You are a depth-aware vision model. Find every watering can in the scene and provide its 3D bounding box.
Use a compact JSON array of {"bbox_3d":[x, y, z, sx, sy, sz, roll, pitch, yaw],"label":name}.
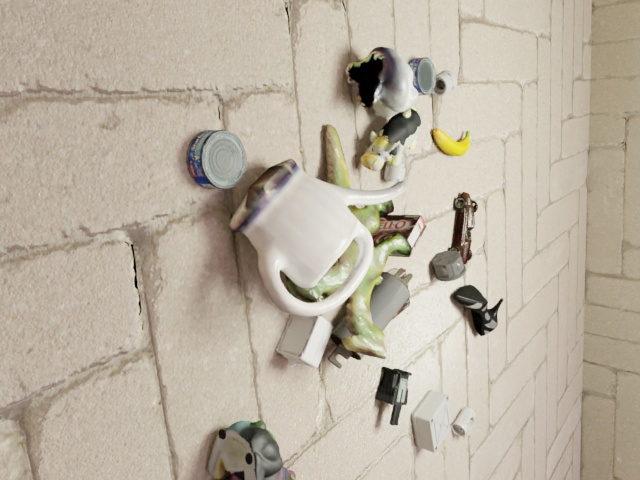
[{"bbox_3d":[0.002,-0.041,0.821,0.102,0.223,0.355,-40,11,52],"label":"watering can"}]

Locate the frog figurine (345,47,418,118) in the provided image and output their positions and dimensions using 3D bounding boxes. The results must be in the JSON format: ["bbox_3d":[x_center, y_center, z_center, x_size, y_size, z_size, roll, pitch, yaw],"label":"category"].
[{"bbox_3d":[0.139,-0.297,1.001,0.159,0.121,0.139,8,30,-48],"label":"frog figurine"}]

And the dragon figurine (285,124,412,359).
[{"bbox_3d":[0.030,0.014,0.900,0.121,0.409,0.246,-22,6,46],"label":"dragon figurine"}]
